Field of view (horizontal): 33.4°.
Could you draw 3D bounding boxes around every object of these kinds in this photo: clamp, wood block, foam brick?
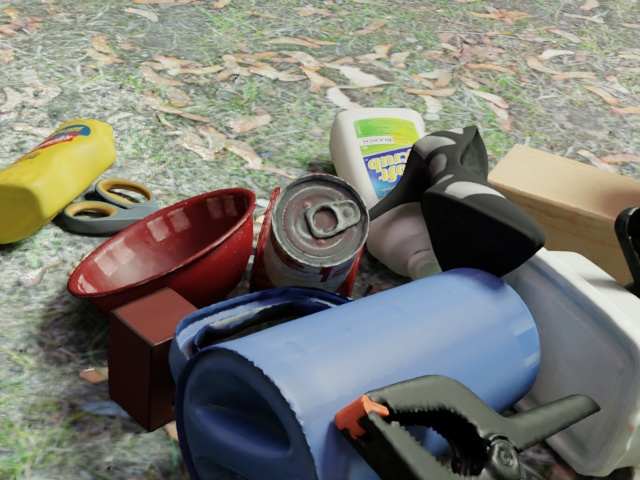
[{"bbox_3d":[0.249,0.042,0.775,0.039,0.171,0.120,-39,74,-19],"label":"clamp"},{"bbox_3d":[0.248,-0.002,0.943,0.206,0.090,0.090,20,33,20],"label":"wood block"},{"bbox_3d":[-0.112,0.083,0.745,0.052,0.078,0.051,-24,43,-38],"label":"foam brick"},{"bbox_3d":[0.102,0.143,0.618,0.209,0.036,0.164,21,46,-29],"label":"clamp"}]

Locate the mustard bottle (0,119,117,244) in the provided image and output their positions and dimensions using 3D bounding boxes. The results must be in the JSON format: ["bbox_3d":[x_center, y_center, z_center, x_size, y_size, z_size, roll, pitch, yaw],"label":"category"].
[{"bbox_3d":[-0.240,-0.064,0.972,0.096,0.058,0.191,-16,20,26],"label":"mustard bottle"}]

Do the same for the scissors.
[{"bbox_3d":[-0.151,-0.011,0.939,0.096,0.016,0.202,-24,37,-34],"label":"scissors"}]

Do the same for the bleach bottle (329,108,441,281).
[{"bbox_3d":[0.078,-0.040,1.002,0.102,0.068,0.251,-1,34,-12],"label":"bleach bottle"}]

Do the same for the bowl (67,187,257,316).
[{"bbox_3d":[-0.112,0.021,0.832,0.162,0.055,0.162,-22,20,8],"label":"bowl"}]

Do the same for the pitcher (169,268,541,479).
[{"bbox_3d":[0.028,0.092,0.708,0.242,0.149,0.145,-19,4,-41],"label":"pitcher"}]

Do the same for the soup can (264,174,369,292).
[{"bbox_3d":[-0.005,0.001,0.778,0.068,0.102,0.068,2,73,-6],"label":"soup can"}]

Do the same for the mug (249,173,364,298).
[{"bbox_3d":[-0.005,-0.001,0.881,0.081,0.093,0.117,14,67,3],"label":"mug"}]
